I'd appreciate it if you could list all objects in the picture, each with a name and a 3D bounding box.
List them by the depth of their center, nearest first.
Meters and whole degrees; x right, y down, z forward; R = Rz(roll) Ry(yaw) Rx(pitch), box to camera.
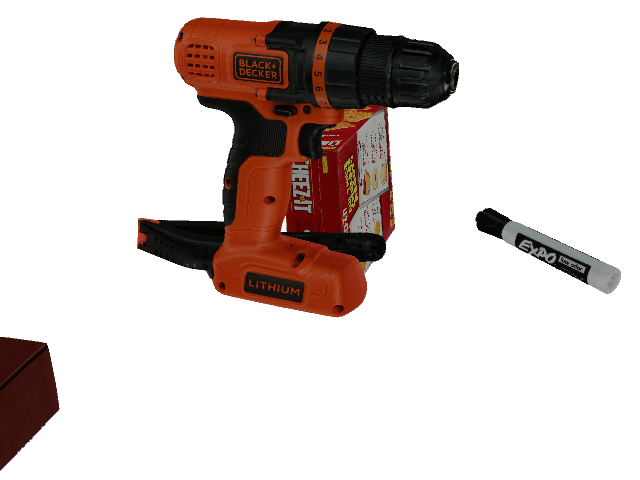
[{"bbox_3d":[-0.211,0.103,0.675,0.053,0.051,0.078,6,29,22],"label":"foam brick"},{"bbox_3d":[-0.005,-0.048,0.688,0.185,0.188,0.057,10,23,22],"label":"power drill"},{"bbox_3d":[0.159,0.005,0.762,0.020,0.020,0.121,0,23,-45],"label":"marker"},{"bbox_3d":[-0.056,0.010,0.881,0.210,0.036,0.164,7,12,7],"label":"clamp"},{"bbox_3d":[0.023,-0.053,1.184,0.072,0.164,0.213,2,21,18],"label":"cracker box"}]
